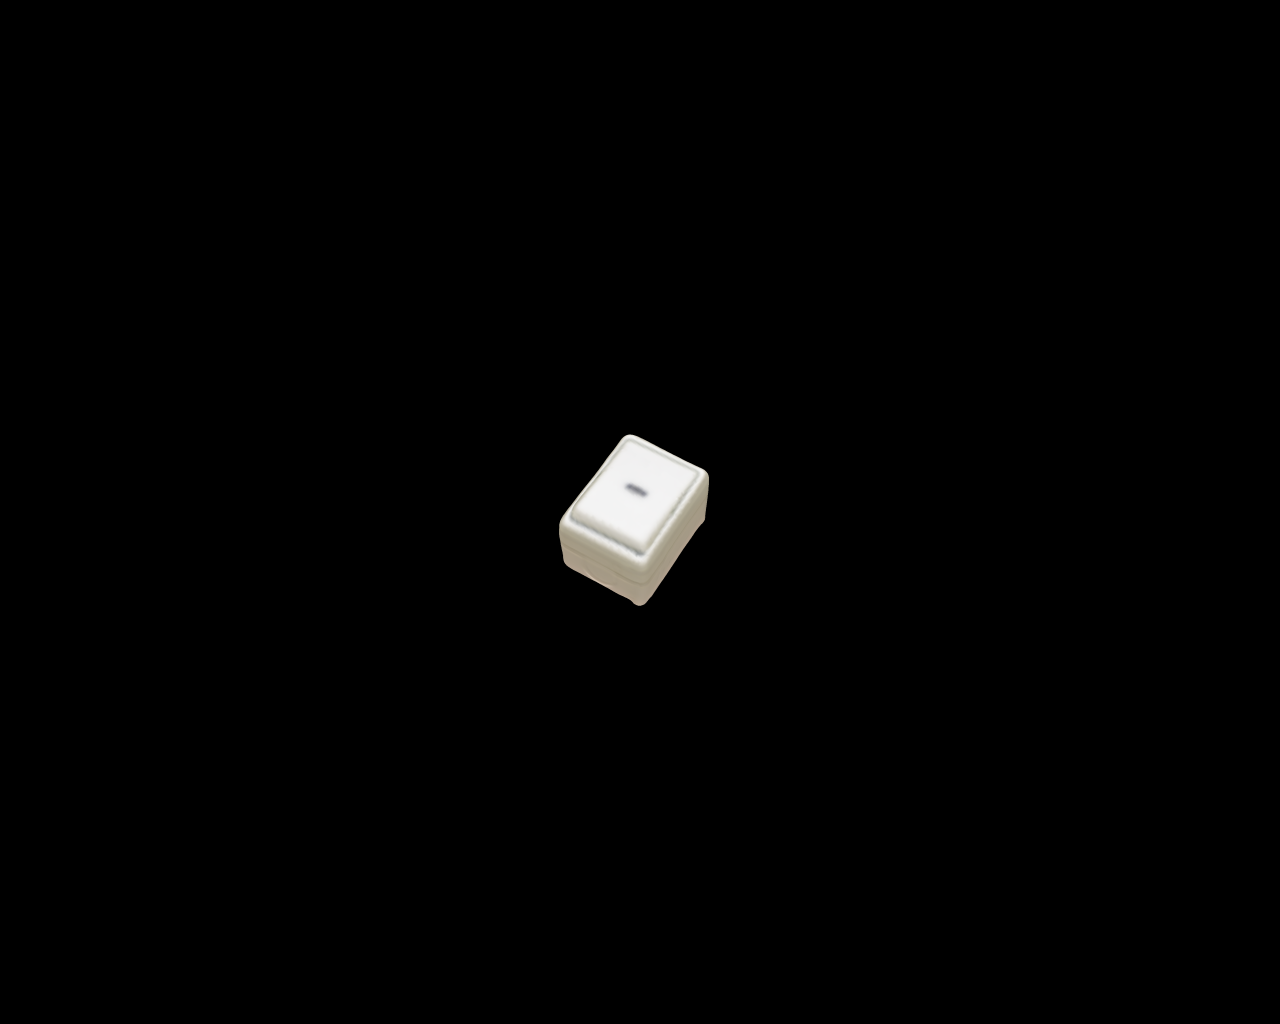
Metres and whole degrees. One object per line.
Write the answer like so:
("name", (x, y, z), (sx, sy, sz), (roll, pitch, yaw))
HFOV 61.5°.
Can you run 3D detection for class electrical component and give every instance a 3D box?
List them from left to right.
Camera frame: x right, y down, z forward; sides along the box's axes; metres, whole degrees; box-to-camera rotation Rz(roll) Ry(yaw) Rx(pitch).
("electrical component", (0.001, -0.003, 0.650), (0.062, 0.096, 0.061), (28, -28, 16))
